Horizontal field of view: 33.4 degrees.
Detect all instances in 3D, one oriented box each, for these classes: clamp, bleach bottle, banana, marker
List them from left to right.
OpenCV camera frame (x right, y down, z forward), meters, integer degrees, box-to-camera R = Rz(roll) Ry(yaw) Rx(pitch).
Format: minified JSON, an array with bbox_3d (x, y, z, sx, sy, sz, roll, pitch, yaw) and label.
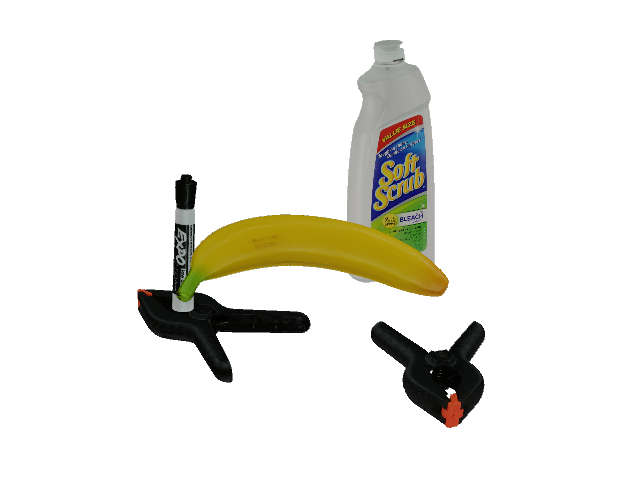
[{"bbox_3d":[-0.119,0.002,0.930,0.020,0.121,0.020,3,15,-1],"label":"marker"},{"bbox_3d":[-0.139,0.102,1.253,0.210,0.036,0.164,14,25,23],"label":"clamp"},{"bbox_3d":[-0.008,0.013,0.762,0.197,0.069,0.037,-2,-26,-14],"label":"banana"},{"bbox_3d":[0.070,-0.085,1.136,0.102,0.251,0.068,-10,23,-13],"label":"bleach bottle"},{"bbox_3d":[0.128,0.126,1.071,0.120,0.039,0.171,-9,29,-9],"label":"clamp"}]
